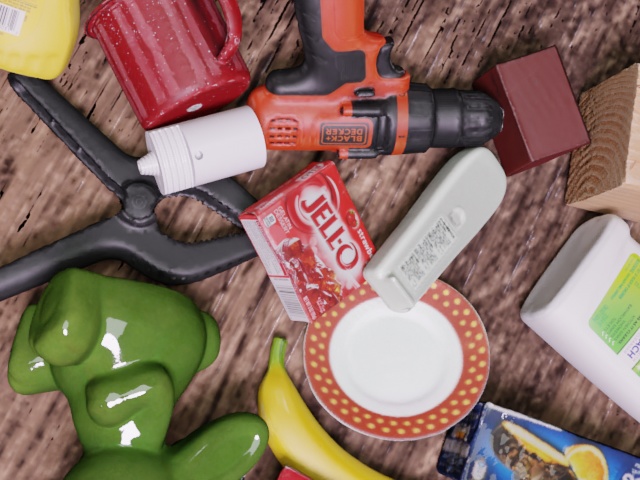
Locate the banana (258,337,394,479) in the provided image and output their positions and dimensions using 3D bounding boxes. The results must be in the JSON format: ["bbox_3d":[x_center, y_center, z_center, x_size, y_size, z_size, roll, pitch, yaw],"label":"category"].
[{"bbox_3d":[0.024,0.155,0.735,0.198,0.037,0.069,42,80,-3],"label":"banana"}]

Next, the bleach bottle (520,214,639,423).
[{"bbox_3d":[0.270,0.098,0.778,0.251,0.068,0.102,39,77,-6],"label":"bleach bottle"}]

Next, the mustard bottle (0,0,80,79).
[{"bbox_3d":[-0.183,-0.206,0.681,0.096,0.058,0.192,21,115,-8],"label":"mustard bottle"}]

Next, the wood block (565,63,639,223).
[{"bbox_3d":[0.297,-0.052,0.782,0.206,0.090,0.091,13,80,-12],"label":"wood block"}]

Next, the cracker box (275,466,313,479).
[{"bbox_3d":[0.033,0.268,0.669,0.213,0.072,0.164,27,50,-1],"label":"cracker box"}]

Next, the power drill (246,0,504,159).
[{"bbox_3d":[0.044,-0.140,0.714,0.184,0.057,0.188,-2,125,-8],"label":"power drill"}]

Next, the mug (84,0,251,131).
[{"bbox_3d":[-0.091,-0.129,0.708,0.093,0.117,0.081,-23,85,-48],"label":"mug"}]

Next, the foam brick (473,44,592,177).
[{"bbox_3d":[0.155,-0.094,0.783,0.051,0.053,0.078,-19,87,-13],"label":"foam brick"}]

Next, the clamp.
[{"bbox_3d":[-0.132,-0.012,0.724,0.210,0.036,0.164,18,72,-11],"label":"clamp"}]

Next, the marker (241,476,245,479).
[{"bbox_3d":[-0.064,0.178,0.726,0.020,0.020,0.121,15,81,-9],"label":"marker"}]

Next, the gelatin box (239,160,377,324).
[{"bbox_3d":[-0.005,0.001,0.731,0.073,0.030,0.089,-36,112,-28],"label":"gelatin box"}]
